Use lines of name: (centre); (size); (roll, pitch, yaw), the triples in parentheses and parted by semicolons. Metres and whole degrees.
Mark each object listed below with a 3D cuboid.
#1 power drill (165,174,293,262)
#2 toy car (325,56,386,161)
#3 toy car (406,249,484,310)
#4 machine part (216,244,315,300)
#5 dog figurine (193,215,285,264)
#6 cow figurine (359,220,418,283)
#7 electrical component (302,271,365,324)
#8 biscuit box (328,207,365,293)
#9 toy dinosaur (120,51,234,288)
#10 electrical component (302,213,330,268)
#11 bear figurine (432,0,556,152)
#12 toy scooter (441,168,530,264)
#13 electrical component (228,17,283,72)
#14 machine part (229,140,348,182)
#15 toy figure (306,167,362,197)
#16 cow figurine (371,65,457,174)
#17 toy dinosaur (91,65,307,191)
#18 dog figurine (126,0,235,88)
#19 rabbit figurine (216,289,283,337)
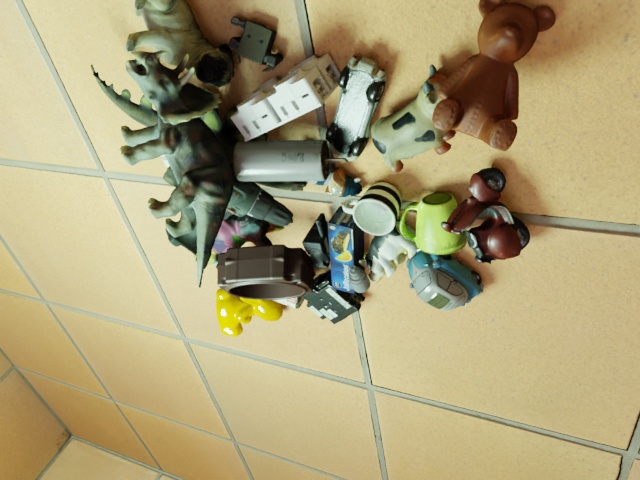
power drill: (-0.198, -0.043, 1.083); (0.232, 0.086, 0.207); (36, 122, -18)
toy car: (0.062, -0.227, 0.945); (0.074, 0.056, 0.201); (29, 137, 13)
toy car: (0.247, 0.091, 1.099); (0.162, 0.103, 0.109); (36, 139, -1)
machine part: (-0.121, 0.080, 1.231); (0.201, 0.087, 0.201); (-4, 161, 10)
dog figurine: (-0.195, -0.009, 1.266); (0.219, 0.108, 0.191); (12, 133, 17)
cow figurine: (0.133, 0.023, 1.126); (0.098, 0.068, 0.167); (40, 135, -1)
electrical component: (0.026, 0.140, 1.308); (0.115, 0.058, 0.134); (44, 137, -10)
biscuit box: (0.059, 0.027, 1.178); (0.059, 0.063, 0.202); (14, 135, 21)
toy dinosaur: (-0.226, -0.130, 0.953); (0.192, 0.131, 0.404); (-24, 108, 0)
electrical component: (-0.002, -0.004, 1.177); (0.048, 0.075, 0.119); (4, 135, 27)
bear figurine: (0.243, -0.236, 0.741); (0.120, 0.132, 0.195); (24, 112, 4)
toy scooter: (0.285, -0.025, 0.946); (0.183, 0.135, 0.075); (59, 171, -23)
electrical component: (-0.114, -0.342, 0.951); (0.102, 0.045, 0.078); (20, 108, 10)
machine part: (-0.071, -0.146, 0.995); (0.243, 0.079, 0.079); (2, 131, 12)
toy figure: (0.012, -0.126, 1.070); (0.154, 0.058, 0.064); (31, 176, -1)
cow figurine: (0.168, -0.201, 0.889); (0.195, 0.085, 0.127); (-20, 123, 42)
toy dinosaur: (-0.242, -0.202, 1.090); (0.471, 0.105, 0.198); (19, 123, -9)
dog figurine: (-0.236, -0.380, 0.969); (0.190, 0.121, 0.172); (11, 115, -19)
rabbit figurine: (-0.185, 0.169, 1.442); (0.173, 0.122, 0.162); (5, 123, 8)
